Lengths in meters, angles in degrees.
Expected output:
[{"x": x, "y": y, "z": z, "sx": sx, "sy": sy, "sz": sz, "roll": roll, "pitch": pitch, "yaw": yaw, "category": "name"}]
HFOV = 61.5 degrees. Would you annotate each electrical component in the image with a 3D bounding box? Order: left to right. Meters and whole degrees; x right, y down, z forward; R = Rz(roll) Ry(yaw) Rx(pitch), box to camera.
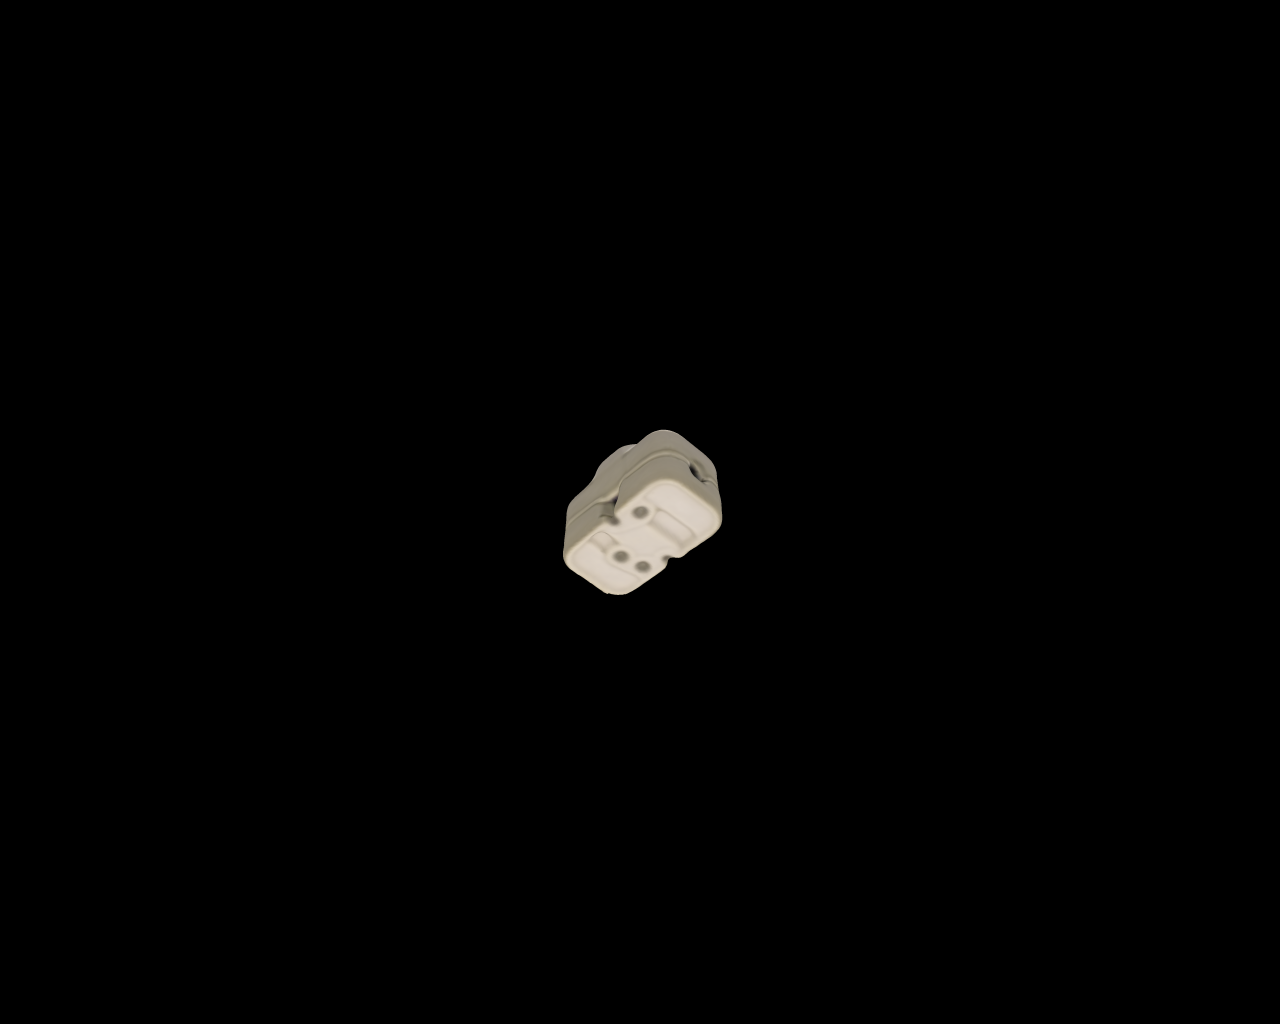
[{"x": 0.001, "y": -0.003, "z": 0.650, "sx": 0.053, "sy": 0.059, "sz": 0.095, "roll": 36, "pitch": -58, "yaw": -27, "category": "electrical component"}]
